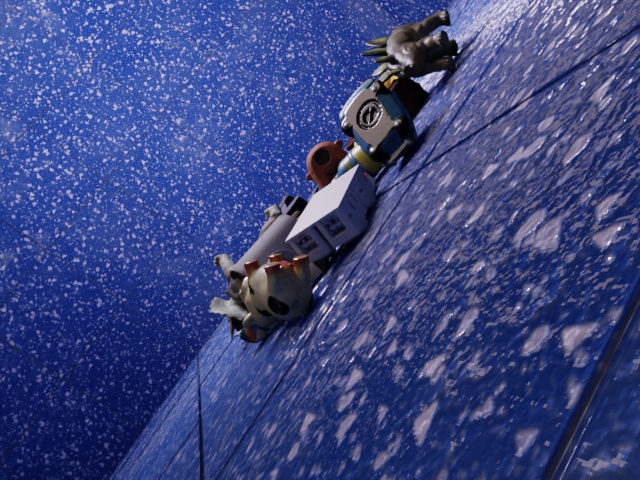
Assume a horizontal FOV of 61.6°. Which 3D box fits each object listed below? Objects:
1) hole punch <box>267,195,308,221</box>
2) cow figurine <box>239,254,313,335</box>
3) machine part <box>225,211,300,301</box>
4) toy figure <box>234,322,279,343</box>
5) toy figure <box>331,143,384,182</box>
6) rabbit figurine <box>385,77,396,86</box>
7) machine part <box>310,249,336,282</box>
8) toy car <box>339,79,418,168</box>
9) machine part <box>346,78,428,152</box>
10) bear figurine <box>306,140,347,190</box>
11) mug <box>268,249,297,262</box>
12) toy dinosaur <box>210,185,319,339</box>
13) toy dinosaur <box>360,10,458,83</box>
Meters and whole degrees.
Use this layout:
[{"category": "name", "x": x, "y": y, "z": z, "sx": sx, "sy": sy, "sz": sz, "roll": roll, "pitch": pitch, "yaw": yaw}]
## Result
[{"category": "hole punch", "x": -0.063, "y": -0.060, "z": 1.540, "sx": 0.092, "sy": 0.142, "sz": 0.116, "roll": 5, "pitch": 65, "yaw": 56}, {"category": "cow figurine", "x": -0.074, "y": 0.089, "z": 0.855, "sx": 0.085, "sy": 0.127, "sz": 0.195, "roll": -12, "pitch": 3, "yaw": -28}, {"category": "machine part", "x": -0.103, "y": 0.030, "z": 1.107, "sx": 0.243, "sy": 0.079, "sz": 0.079, "roll": -51, "pitch": 4, "yaw": -27}, {"category": "toy figure", "x": -0.109, "y": 0.149, "z": 0.998, "sx": 0.154, "sy": 0.064, "sz": 0.058, "roll": -55, "pitch": 41, "yaw": 38}, {"category": "toy figure", "x": 0.095, "y": -0.158, "z": 1.052, "sx": 0.180, "sy": 0.082, "sz": 0.089, "roll": -46, "pitch": 19, "yaw": 23}, {"category": "rabbit figurine", "x": 0.190, "y": -0.358, "z": 1.440, "sx": 0.162, "sy": 0.122, "sz": 0.173, "roll": -39, "pitch": 28, "yaw": 35}, {"category": "machine part", "x": -0.016, "y": 0.054, "z": 0.924, "sx": 0.139, "sy": 0.039, "sz": 0.084, "roll": -50, "pitch": 15, "yaw": 15}, {"category": "toy car", "x": 0.117, "y": -0.194, "z": 0.927, "sx": 0.103, "sy": 0.162, "sz": 0.109, "roll": 10, "pitch": -53, "yaw": -48}, {"category": "machine part", "x": 0.152, "y": -0.280, "z": 1.270, "sx": 0.201, "sy": 0.087, "sz": 0.201, "roll": -54, "pitch": 7, "yaw": -2}, {"category": "bear figurine", "x": 0.030, "y": -0.171, "z": 1.313, "sx": 0.120, "sy": 0.132, "sz": 0.196, "roll": -46, "pitch": -7, "yaw": 4}, {"category": "mug", "x": -0.071, "y": 0.073, "z": 1.036, "sx": 0.107, "sy": 0.081, "sz": 0.109, "roll": -61, "pitch": 4, "yaw": 43}, {"category": "toy dinosaur", "x": -0.125, "y": 0.059, "z": 1.229, "sx": 0.404, "sy": 0.131, "sz": 0.192, "roll": -47, "pitch": 43, "yaw": 23}, {"category": "toy dinosaur", "x": 0.199, "y": -0.430, "z": 1.193, "sx": 0.199, "sy": 0.104, "sz": 0.471, "roll": -9, "pitch": 27, "yaw": 20}]
